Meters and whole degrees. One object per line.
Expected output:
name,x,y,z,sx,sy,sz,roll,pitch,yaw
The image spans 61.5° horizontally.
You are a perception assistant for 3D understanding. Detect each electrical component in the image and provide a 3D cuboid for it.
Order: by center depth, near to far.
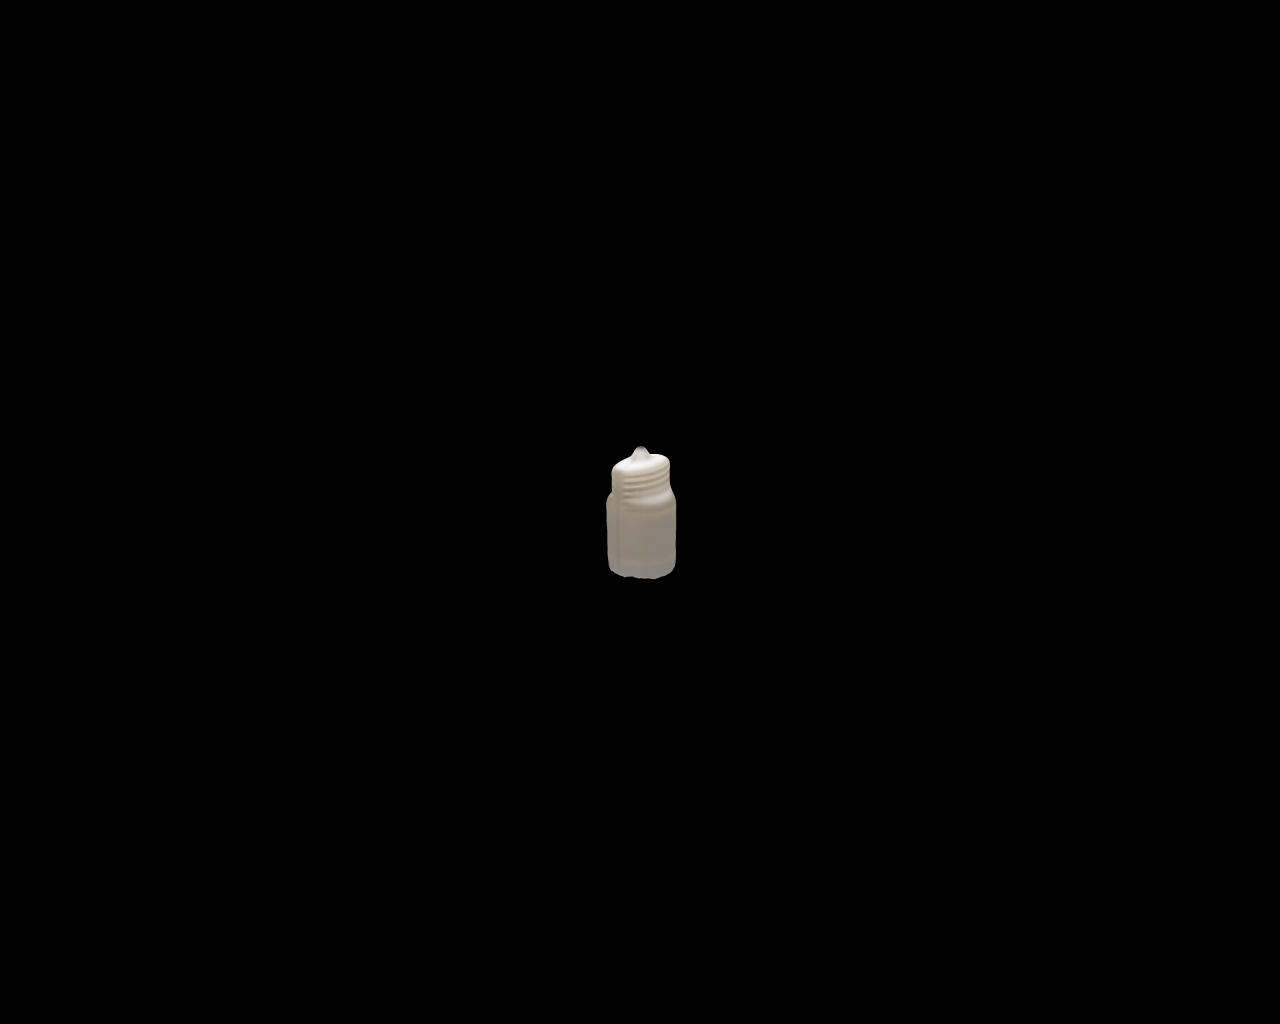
electrical component,0.001,-0.003,0.650,0.043,0.080,0.043,0,21,0
